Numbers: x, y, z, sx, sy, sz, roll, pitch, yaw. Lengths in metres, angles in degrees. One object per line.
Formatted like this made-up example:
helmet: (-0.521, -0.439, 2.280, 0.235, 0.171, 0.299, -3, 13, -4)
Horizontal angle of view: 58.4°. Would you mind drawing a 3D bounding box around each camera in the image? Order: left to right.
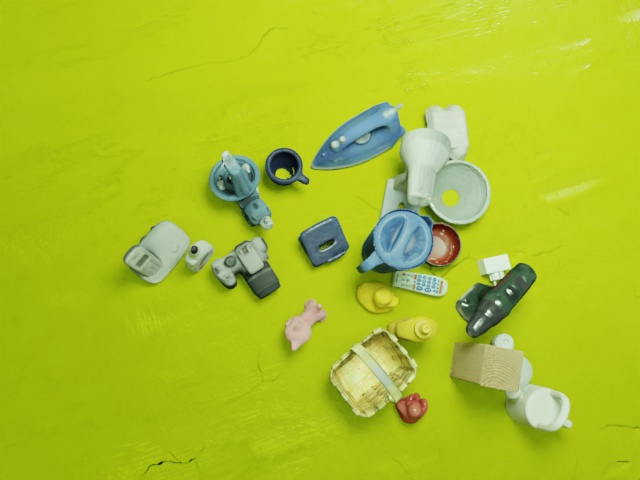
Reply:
camera: (-0.167, 0.079, 1.362, 0.143, 0.100, 0.137, -33, 86, -10)

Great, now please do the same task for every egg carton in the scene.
egg carton: (0.328, -0.277, 1.484, 0.107, 0.069, 0.150, -5, 82, -7)

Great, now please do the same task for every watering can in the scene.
watering can: (0.512, 0.394, 1.339, 0.173, 0.194, 0.101, 9, 81, -4)

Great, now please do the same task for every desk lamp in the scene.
desk lamp: (0.231, -0.142, 1.380, 0.118, 0.213, 0.203, 12, 80, -4)

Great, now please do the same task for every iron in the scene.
iron: (0.094, -0.258, 1.420, 0.258, 0.141, 0.118, -31, 86, -9)

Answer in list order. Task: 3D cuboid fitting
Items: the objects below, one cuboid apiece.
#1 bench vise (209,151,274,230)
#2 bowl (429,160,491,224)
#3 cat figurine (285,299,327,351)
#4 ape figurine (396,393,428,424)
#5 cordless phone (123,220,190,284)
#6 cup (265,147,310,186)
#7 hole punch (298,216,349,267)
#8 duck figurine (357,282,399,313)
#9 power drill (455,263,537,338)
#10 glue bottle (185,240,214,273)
bench vise: (-0.170, -0.127, 1.333, 0.207, 0.219, 0.121, 36, 80, 1)
bowl: (0.342, -0.115, 1.459, 0.167, 0.074, 0.167, 1, 81, -6)
cat figurine: (-0.038, 0.198, 1.349, 0.067, 0.117, 0.128, 43, 80, 2)
ape figurine: (0.220, 0.401, 1.359, 0.078, 0.092, 0.076, 20, 80, -2)
cordless phone: (-0.377, 0.020, 1.306, 0.094, 0.185, 0.148, 35, 80, 0)
cup: (-0.078, -0.165, 1.412, 0.118, 0.095, 0.092, 32, 80, 0)
hole punch: (0.013, 0.005, 1.397, 0.109, 0.091, 0.101, -29, 85, -9)
duck figurine: (0.143, 0.138, 1.393, 0.104, 0.086, 0.077, 21, 80, -2)
power drill: (0.402, 0.149, 1.357, 0.230, 0.208, 0.075, -42, 87, -10)
glue bottle: (-0.283, 0.032, 1.320, 0.037, 0.173, 0.078, 32, 80, 0)
